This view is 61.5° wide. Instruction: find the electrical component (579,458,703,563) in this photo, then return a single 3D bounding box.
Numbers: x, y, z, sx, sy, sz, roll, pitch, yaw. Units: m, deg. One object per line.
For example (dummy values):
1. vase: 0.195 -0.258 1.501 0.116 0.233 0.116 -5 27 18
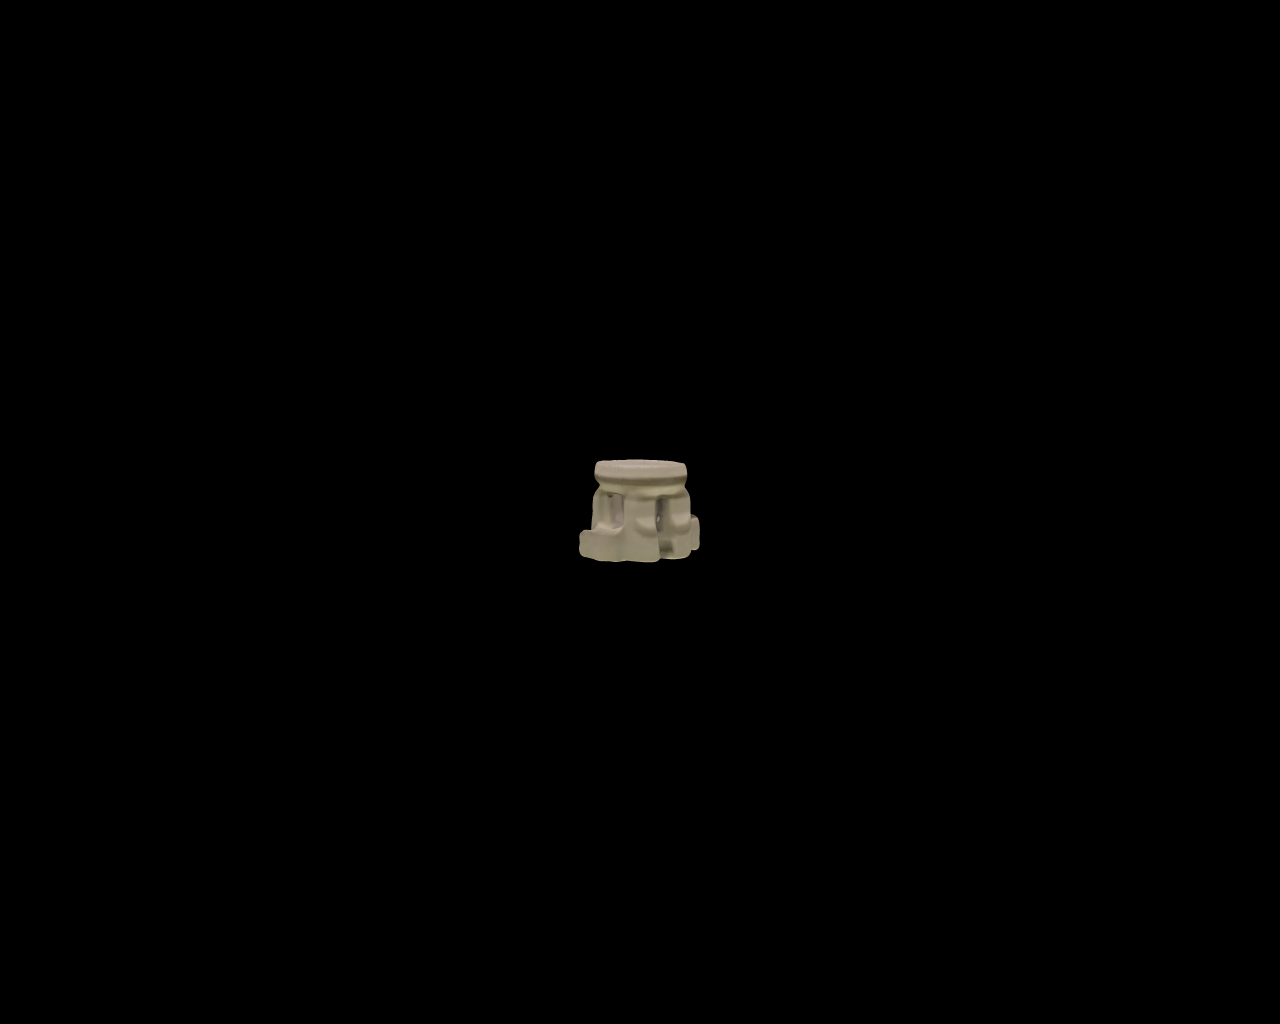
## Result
1. electrical component: 0.001 -0.003 0.650 0.078 0.057 0.058 -6 9 -36
